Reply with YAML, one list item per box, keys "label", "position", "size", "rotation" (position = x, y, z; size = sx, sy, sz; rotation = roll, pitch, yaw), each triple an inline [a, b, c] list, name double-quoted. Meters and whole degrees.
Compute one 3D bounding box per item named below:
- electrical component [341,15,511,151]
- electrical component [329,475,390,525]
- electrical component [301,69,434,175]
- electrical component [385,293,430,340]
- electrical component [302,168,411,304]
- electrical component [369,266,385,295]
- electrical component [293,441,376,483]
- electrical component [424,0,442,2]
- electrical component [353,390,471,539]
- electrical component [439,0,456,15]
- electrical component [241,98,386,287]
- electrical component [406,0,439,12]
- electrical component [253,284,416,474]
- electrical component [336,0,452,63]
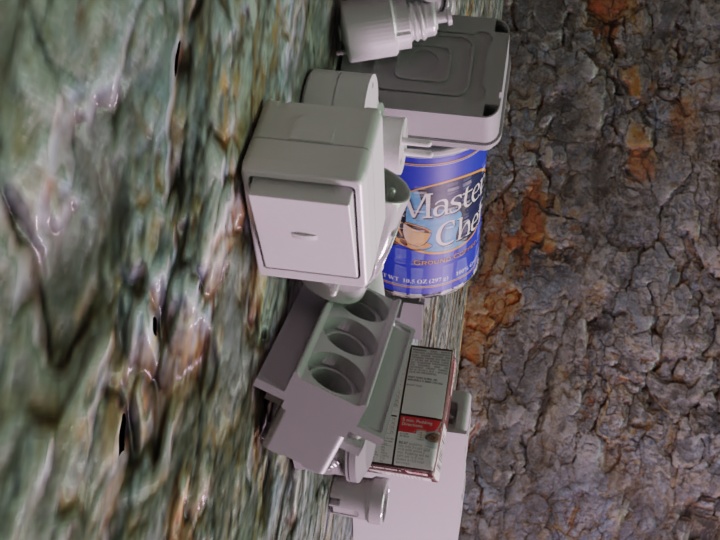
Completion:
- label: "electrical component"
  position: [0.045, -0.131, 0.746]
  size: [0.057, 0.113, 0.078]
  rotation: [72, 27, -71]
- label: "electrical component"
  position: [0.000, 0.195, 0.923]
  size: [0.040, 0.046, 0.040]
  rotation: [7, 90, -81]
- label: "electrical component"
  position: [0.010, -0.081, 0.690]
  size: [0.138, 0.074, 0.052]
  rotation: [65, 32, -73]
- label: "electrical component"
  position: [0.025, 0.024, 0.895]
  size: [0.081, 0.064, 0.042]
  rotation: [-73, 168, -46]
- label: "electrical component"
  position: [-0.006, -0.013, 0.635]
  size: [0.079, 0.044, 0.077]
  rotation: [-73, -173, -58]
- label: "electrical component"
  position: [0.000, 0.000, 0.798]
  size: [0.044, 0.044, 0.065]
  rotation: [80, 13, -61]
- label: "electrical component"
  position: [-0.015, 0.103, 0.741]
  size: [0.080, 0.051, 0.080]
  rotation: [7, 90, -81]
- label: "electrical component"
  position: [0.018, -0.234, 0.667]
  size: [0.052, 0.074, 0.138]
  rotation: [-42, 143, -6]
- label: "electrical component"
  position: [0.050, 0.191, 1.046]
  size: [0.060, 0.105, 0.186]
  rotation: [-74, 167, -48]
- label: "electrical component"
  position: [0.069, -0.255, 1.033]
  size: [0.062, 0.043, 0.043]
  rotation: [-29, 125, -78]
- label: "electrical component"
  position: [-0.022, -0.032, 0.558]
  size: [0.096, 0.062, 0.061]
  rotation: [87, 13, -49]
- label: "electrical component"
  position: [0.030, -0.198, 0.803]
  size: [0.080, 0.051, 0.080]
  rotation: [7, 90, -82]
- label: "electrical component"
  position: [-0.017, 0.061, 0.654]
  size: [0.063, 0.079, 0.121]
  rotation: [-63, -178, 29]
- label: "electrical component"
  position: [0.021, -0.160, 0.705]
  size: [0.040, 0.078, 0.040]
  rotation: [-9, 90, -89]
